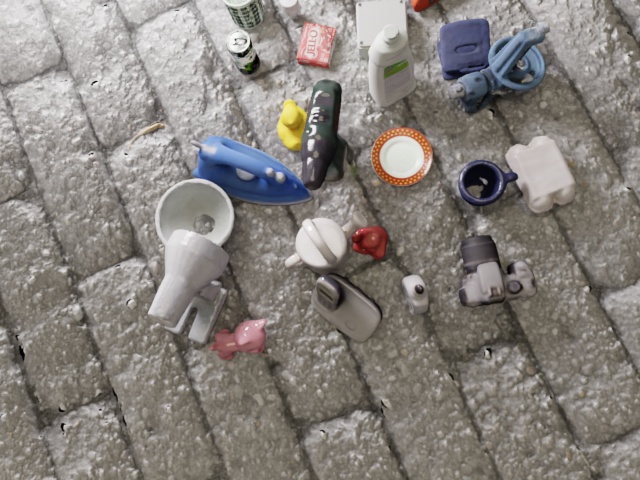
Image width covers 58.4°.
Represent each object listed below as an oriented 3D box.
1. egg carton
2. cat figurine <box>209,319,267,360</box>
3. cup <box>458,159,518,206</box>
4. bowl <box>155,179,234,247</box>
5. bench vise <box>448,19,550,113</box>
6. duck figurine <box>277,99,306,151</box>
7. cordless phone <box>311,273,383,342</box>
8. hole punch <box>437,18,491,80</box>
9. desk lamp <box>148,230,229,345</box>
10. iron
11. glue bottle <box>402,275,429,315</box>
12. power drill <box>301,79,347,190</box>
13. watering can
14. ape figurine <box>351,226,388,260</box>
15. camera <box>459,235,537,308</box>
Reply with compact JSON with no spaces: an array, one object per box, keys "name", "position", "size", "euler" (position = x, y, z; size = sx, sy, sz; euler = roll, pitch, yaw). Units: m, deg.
[{"name":"egg carton","position":[0.447,-0.133,1.158],"size":[0.107,0.069,0.150],"euler":[-22,79,2]},{"name":"cat figurine","position":[-0.157,0.198,1.137],"size":[0.127,0.118,0.067],"euler":[-16,79,3]},{"name":"cup","position":[0.332,-0.109,1.152],"size":[0.117,0.095,0.092],"euler":[-12,80,4]},{"name":"bowl","position":[-0.255,-0.040,1.207],"size":[0.167,0.075,0.167],"euler":[-1,81,5]},{"name":"bench vise","position":[0.363,-0.331,1.122],"size":[0.207,0.220,0.121],"euler":[-41,79,-2]},{"name":"duck figurine","position":[-0.057,-0.247,1.216],"size":[0.077,0.086,0.104],"euler":[-10,80,4]},{"name":"cordless phone","position":[0.048,0.125,1.095],"size":[0.147,0.185,0.094],"euler":[35,86,10]},{"name":"hole punch","position":[0.306,-0.401,1.204],"size":[0.108,0.091,0.101],"euler":[-8,80,4]},{"name":"desk lamp","position":[-0.251,0.096,1.114],"size":[0.117,0.213,0.203],"euler":[20,83,9]},{"name":"iron","position":[-0.142,-0.145,1.180],"size":[0.258,0.141,0.119],"euler":[19,83,8]},{"name":"glue bottle","position":[0.185,0.101,1.092],"size":[0.037,0.173,0.078],"euler":[-18,79,3]},{"name":"power drill","position":[0.009,-0.188,1.138],"size":[0.075,0.208,0.230],"euler":[5,81,7]},{"name":"watering can","position":[0.009,0.002,1.115],"size":[0.101,0.194,0.173],"euler":[37,86,10]},{"name":"ape figurine","position":[0.104,0.003,1.157],"size":[0.076,0.092,0.078],"euler":[-34,79,0]},{"name":"camera","position":[0.339,0.057,1.122],"size":[0.143,0.101,0.137],"euler":[-11,80,4]}]
